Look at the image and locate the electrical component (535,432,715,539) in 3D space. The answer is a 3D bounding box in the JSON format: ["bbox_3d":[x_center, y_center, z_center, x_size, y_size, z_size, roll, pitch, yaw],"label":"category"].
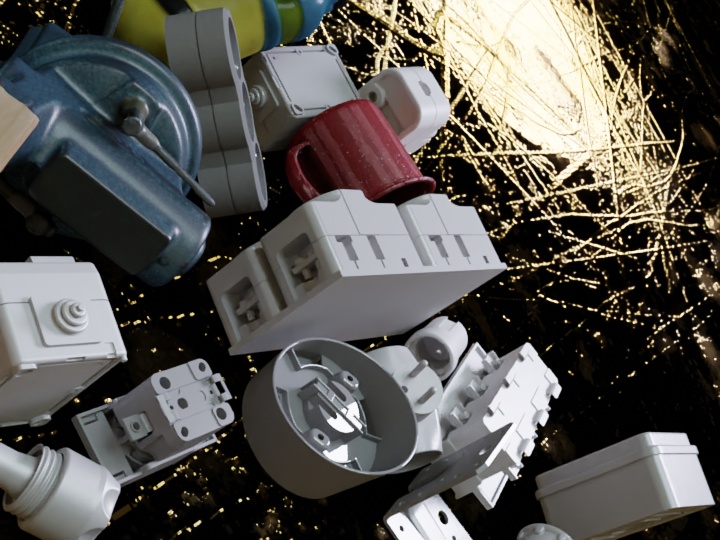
[{"bbox_3d":[0.201,0.169,0.824,0.078,0.113,0.057,10,57,-47],"label":"electrical component"}]

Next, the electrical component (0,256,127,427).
[{"bbox_3d":[-0.161,0.031,0.513,0.062,0.096,0.061,-1,62,-51],"label":"electrical component"}]

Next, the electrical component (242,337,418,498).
[{"bbox_3d":[-0.021,0.090,0.664,0.099,0.064,0.099,32,40,-31],"label":"electrical component"}]

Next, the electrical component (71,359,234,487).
[{"bbox_3d":[-0.105,0.080,0.570,0.081,0.064,0.042,-17,76,-55],"label":"electrical component"}]

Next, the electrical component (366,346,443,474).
[{"bbox_3d":[0.031,0.086,0.719,0.044,0.079,0.077,-5,63,-27],"label":"electrical component"}]

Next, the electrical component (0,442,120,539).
[{"bbox_3d":[-0.150,0.104,0.512,0.062,0.043,0.043,36,38,-24],"label":"electrical component"}]

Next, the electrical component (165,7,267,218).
[{"bbox_3d":[-0.109,-0.097,0.696,0.052,0.074,0.138,-96,177,-59],"label":"electrical component"}]

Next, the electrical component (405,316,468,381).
[{"bbox_3d":[0.058,0.058,0.812,0.040,0.040,0.046,54,28,-1],"label":"electrical component"}]

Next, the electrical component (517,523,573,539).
[{"bbox_3d":[0.125,0.213,0.757,0.048,0.048,0.062,51,40,-6],"label":"electrical component"}]

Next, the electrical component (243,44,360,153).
[{"bbox_3d":[-0.055,-0.128,0.819,0.096,0.061,0.061,-15,73,-46],"label":"electrical component"}]

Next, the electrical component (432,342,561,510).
[{"bbox_3d":[0.100,0.107,0.799,0.078,0.063,0.121,52,34,-5],"label":"electrical component"}]

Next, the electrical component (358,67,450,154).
[{"bbox_3d":[0.022,-0.120,0.869,0.059,0.095,0.053,-18,76,-55],"label":"electrical component"}]

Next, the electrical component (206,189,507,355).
[{"bbox_3d":[0.000,0.000,0.730,0.186,0.105,0.060,-2,63,-52],"label":"electrical component"}]
